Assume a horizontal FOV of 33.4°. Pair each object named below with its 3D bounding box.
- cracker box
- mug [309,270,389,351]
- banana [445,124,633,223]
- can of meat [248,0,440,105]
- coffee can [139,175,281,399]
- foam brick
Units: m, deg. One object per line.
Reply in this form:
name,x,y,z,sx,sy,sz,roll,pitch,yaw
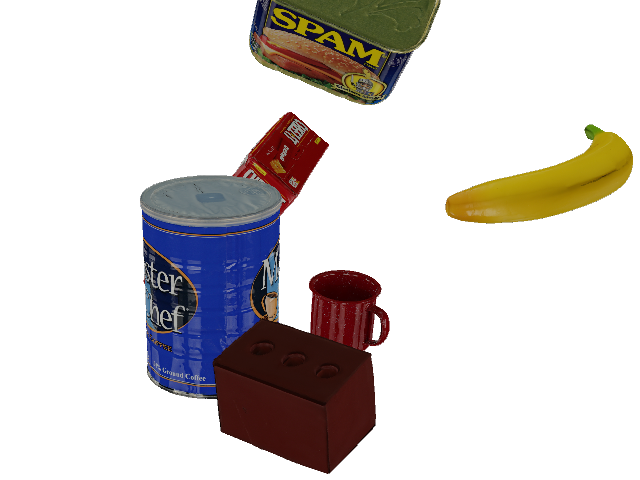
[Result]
cracker box,-0.097,-0.033,1.218,0.214,0.072,0.164,-46,8,27
mug,0.039,0.098,1.371,0.117,0.081,0.093,19,29,31
banana,0.178,-0.045,0.796,0.197,0.037,0.070,-24,23,-39
can of meat,0.010,-0.130,0.633,0.102,0.057,0.084,23,-19,-2
coffee can,-0.081,0.032,0.798,0.103,0.140,0.103,1,20,-1
foam brick,-0.014,0.088,0.608,0.078,0.051,0.052,15,33,28
